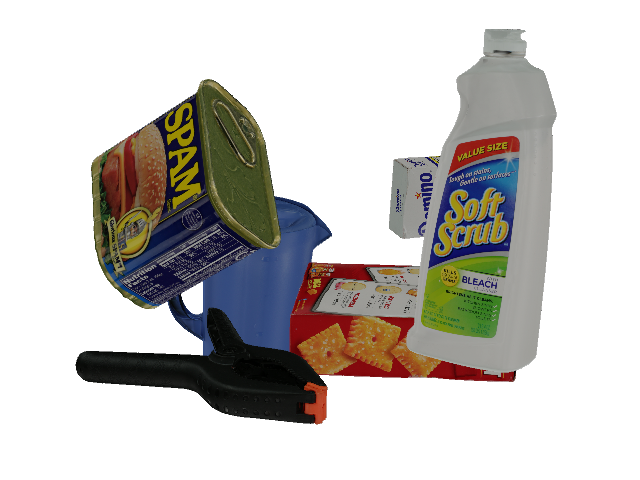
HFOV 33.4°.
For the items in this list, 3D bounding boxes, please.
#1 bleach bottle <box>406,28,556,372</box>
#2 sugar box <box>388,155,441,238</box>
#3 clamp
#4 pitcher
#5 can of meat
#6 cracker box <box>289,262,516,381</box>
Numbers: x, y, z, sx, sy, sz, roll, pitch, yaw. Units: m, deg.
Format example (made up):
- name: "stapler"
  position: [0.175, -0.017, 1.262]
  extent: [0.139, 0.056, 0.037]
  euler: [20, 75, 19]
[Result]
- name: "bleach bottle"
  position: [0.123, -0.033, 0.808]
  extent: [0.103, 0.251, 0.067]
  euler: [11, 15, 34]
- name: "sugar box"
  position: [0.173, -0.057, 1.303]
  extent: [0.176, 0.093, 0.048]
  euler: [-7, 24, -21]
- name: "clamp"
  position: [-0.073, 0.103, 0.888]
  extent: [0.210, 0.036, 0.164]
  euler: [11, 20, 31]
- name: "pitcher"
  position: [-0.089, 0.074, 1.248]
  extent: [0.149, 0.243, 0.144]
  euler: [21, 25, 35]
- name: "can of meat"
  position: [-0.075, -0.024, 0.577]
  extent: [0.084, 0.102, 0.057]
  euler: [-29, -42, 21]
- name: "cracker box"
  position: [0.083, 0.080, 1.070]
  extent: [0.214, 0.072, 0.164]
  euler: [2, 16, 5]
